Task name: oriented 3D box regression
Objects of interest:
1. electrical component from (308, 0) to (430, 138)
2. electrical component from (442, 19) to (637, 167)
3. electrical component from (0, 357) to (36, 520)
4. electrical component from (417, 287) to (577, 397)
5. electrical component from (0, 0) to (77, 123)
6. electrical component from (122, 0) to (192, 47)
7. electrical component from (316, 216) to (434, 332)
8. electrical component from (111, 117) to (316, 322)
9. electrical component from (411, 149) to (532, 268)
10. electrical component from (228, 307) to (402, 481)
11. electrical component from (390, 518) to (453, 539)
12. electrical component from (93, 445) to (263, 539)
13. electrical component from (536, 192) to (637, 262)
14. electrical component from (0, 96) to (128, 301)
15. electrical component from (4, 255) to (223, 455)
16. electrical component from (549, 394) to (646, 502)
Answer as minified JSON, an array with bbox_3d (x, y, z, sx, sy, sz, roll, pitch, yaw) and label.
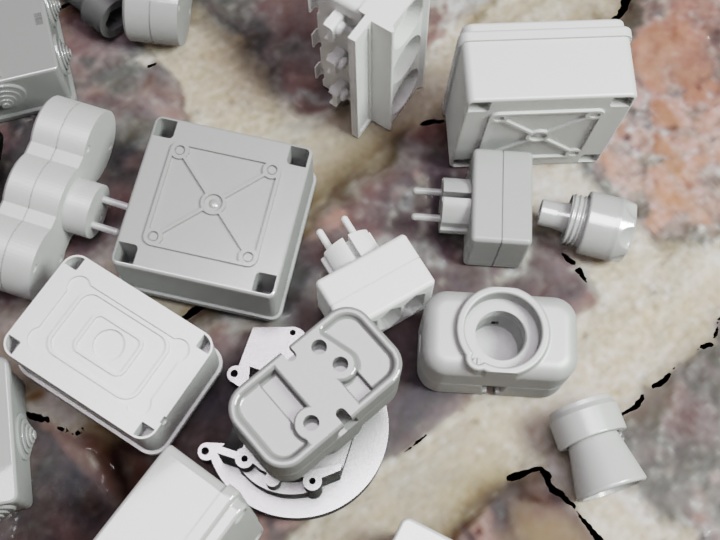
[{"bbox_3d":[0.007,-0.153,0.712,0.063,0.121,0.078,32,73,12],"label":"electrical component"},{"bbox_3d":[0.114,-0.113,0.708,0.109,0.108,0.056,-2,73,-2],"label":"electrical component"},{"bbox_3d":[-0.248,0.107,0.651,0.100,0.048,0.099,-9,71,-5],"label":"electrical component"},{"bbox_3d":[0.086,0.046,0.676,0.095,0.059,0.053,3,70,0],"label":"electrical component"},{"bbox_3d":[-0.252,-0.153,0.744,0.100,0.048,0.099,-15,71,-7],"label":"electrical component"},{"bbox_3d":[-0.120,-0.223,0.770,0.074,0.052,0.138,6,70,0],"label":"electrical component"},{"bbox_3d":[0.000,0.000,0.697,0.066,0.047,0.076,-29,72,-10],"label":"electrical component"},{"bbox_3d":[-0.093,-0.033,0.701,0.109,0.056,0.108,12,70,3],"label":"electrical component"},{"bbox_3d":[0.072,-0.042,0.713,0.077,0.047,0.065,4,70,0],"label":"electrical component"},{"bbox_3d":[-0.024,0.072,0.612,0.095,0.059,0.053,-39,75,-14],"label":"electrical component"},{"bbox_3d":[0.045,0.205,0.624,0.100,0.048,0.099,26,72,8],"label":"electrical component"},{"bbox_3d":[-0.111,0.165,0.603,0.056,0.108,0.108,34,73,13],"label":"electrical component"},{"bbox_3d":[0.150,-0.031,0.714,0.062,0.043,0.043,14,71,5],"label":"electrical component"},{"bbox_3d":[-0.188,-0.043,0.704,0.074,0.052,0.138,17,71,5],"label":"electrical component"},{"bbox_3d":[-0.151,0.054,0.668,0.113,0.057,0.078,31,72,9],"label":"electrical component"},{"bbox_3d":[0.145,0.109,0.663,0.045,0.045,0.055,-15,71,-7],"label":"electrical component"}]
